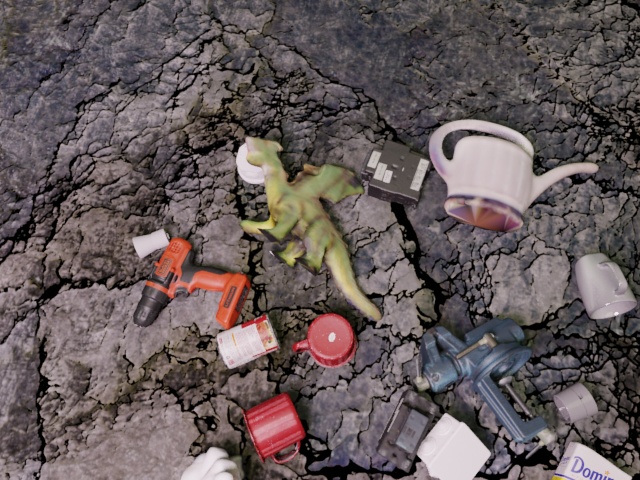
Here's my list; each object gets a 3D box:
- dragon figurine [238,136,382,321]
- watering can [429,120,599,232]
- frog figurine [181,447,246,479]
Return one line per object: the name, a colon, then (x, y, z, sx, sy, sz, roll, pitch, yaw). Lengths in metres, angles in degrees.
dragon figurine: (0.003, -0.050, 1.003, 0.410, 0.120, 0.246, 37, 68, -3)
watering can: (0.375, -0.117, 1.008, 0.347, 0.102, 0.228, 17, 71, -1)
frog figurine: (-0.173, 0.399, 0.801, 0.123, 0.157, 0.139, 16, 71, 10)
